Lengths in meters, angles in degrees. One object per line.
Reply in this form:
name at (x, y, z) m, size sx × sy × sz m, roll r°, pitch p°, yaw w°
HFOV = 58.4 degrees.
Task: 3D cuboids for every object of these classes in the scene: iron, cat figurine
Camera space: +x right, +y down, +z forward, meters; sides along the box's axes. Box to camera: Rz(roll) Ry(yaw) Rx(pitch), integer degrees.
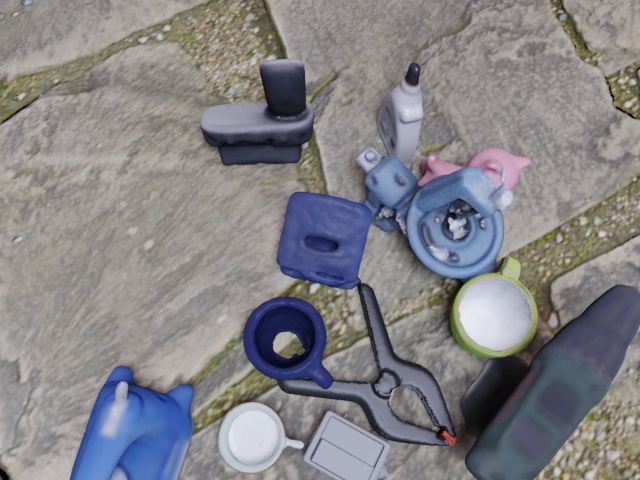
iron at (-0.223, 0.264, 0.590) m, size 0.118 × 0.141 × 0.258 m, roll 15°, pitch 73°, yaw 4°
cat figurine at (0.190, -0.083, 0.718) m, size 0.127 × 0.118 × 0.067 m, roll 13°, pitch 73°, yaw 3°

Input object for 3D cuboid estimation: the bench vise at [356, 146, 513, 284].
bench vise at (0.124, -0.036, 0.649) m, size 0.207 × 0.220 × 0.121 m, roll 23°, pitch 74°, yaw 6°

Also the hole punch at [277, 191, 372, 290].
hole punch at (0.006, 0.003, 0.702) m, size 0.108 × 0.091 × 0.101 m, roll 12°, pitch 73°, yaw 3°

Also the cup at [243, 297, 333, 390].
cup at (-0.029, 0.127, 0.661) m, size 0.092 × 0.095 × 0.117 m, roll -43°, pitch 78°, yaw -13°

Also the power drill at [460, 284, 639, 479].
power drill at (0.223, 0.155, 0.596) m, size 0.075 × 0.208 × 0.230 m, roll 37°, pitch 76°, yaw 10°

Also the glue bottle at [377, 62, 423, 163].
glue bottle at (0.105, -0.164, 0.714) m, size 0.037 × 0.173 × 0.078 m, roll -16°, pitch 73°, yaw -5°

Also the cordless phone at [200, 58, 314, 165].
cordless phone at (-0.080, -0.170, 0.706) m, size 0.147 × 0.185 × 0.094 m, roll -7°, pitch 73°, yaw -3°
